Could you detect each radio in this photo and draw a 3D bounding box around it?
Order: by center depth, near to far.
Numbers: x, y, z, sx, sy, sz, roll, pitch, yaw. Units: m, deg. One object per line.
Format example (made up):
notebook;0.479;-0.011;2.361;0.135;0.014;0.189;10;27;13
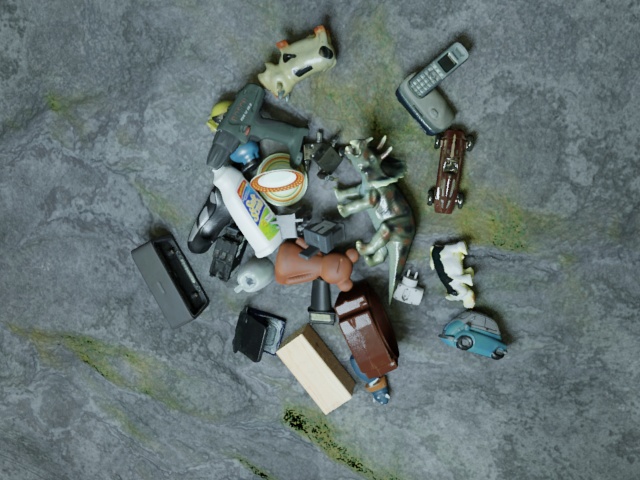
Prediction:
radio;-0.385;0.103;1.399;0.073;0.131;0.229;-25;95;14

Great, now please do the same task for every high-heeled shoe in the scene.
high-heeled shoe;-0.273;-0.080;1.393;0.086;0.145;0.248;26;77;-31

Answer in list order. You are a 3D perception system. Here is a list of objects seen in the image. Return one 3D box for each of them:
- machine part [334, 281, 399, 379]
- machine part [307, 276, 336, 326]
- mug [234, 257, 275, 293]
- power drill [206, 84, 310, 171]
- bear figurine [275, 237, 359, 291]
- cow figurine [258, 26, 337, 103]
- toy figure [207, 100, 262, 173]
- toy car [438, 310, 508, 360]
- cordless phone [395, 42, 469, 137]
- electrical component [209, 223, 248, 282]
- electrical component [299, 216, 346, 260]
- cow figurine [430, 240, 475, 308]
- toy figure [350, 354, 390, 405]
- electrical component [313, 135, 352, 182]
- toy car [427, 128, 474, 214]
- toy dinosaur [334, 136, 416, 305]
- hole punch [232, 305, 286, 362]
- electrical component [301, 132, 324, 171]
machine part;0.117;0.212;1.292;0.087;0.201;0.201;-26;95;12
machine part;0.002;0.155;1.388;0.084;0.039;0.138;0;103;19
mug;-0.178;0.097;1.373;0.109;0.107;0.080;-32;93;13
power drill;-0.139;-0.236;1.264;0.207;0.086;0.232;18;77;-11
bear figurine;-0.009;0.061;1.321;0.196;0.132;0.120;9;80;0
cow figurine;-0.055;-0.406;1.264;0.195;0.085;0.127;-18;91;13
toy figure;-0.203;-0.256;1.321;0.089;0.082;0.180;-33;89;3
toy car;0.377;0.223;1.301;0.162;0.109;0.103;15;85;-2
cordless phone;0.278;-0.339;1.215;0.184;0.089;0.146;-40;92;11
electrical component;-0.228;0.026;1.363;0.058;0.115;0.134;19;104;2
electrical component;-0.003;-0.004;1.262;0.075;0.119;0.047;24;133;40
cow figurine;0.322;0.087;1.298;0.098;0.068;0.167;-10;96;18
toy figure;0.136;0.356;1.393;0.058;0.064;0.154;-37;99;-23
electrical component;0.030;-0.190;1.293;0.102;0.078;0.045;-48;48;-8
toy car;0.304;-0.160;1.261;0.089;0.053;0.202;8;101;6
toy dinosaur;0.158;-0.058;1.280;0.192;0.131;0.404;-25;103;11
hole punch;-0.161;0.248;1.421;0.116;0.092;0.142;26;110;36
electrical component;-0.015;-0.216;1.315;0.063;0.021;0.094;-3;101;-6
